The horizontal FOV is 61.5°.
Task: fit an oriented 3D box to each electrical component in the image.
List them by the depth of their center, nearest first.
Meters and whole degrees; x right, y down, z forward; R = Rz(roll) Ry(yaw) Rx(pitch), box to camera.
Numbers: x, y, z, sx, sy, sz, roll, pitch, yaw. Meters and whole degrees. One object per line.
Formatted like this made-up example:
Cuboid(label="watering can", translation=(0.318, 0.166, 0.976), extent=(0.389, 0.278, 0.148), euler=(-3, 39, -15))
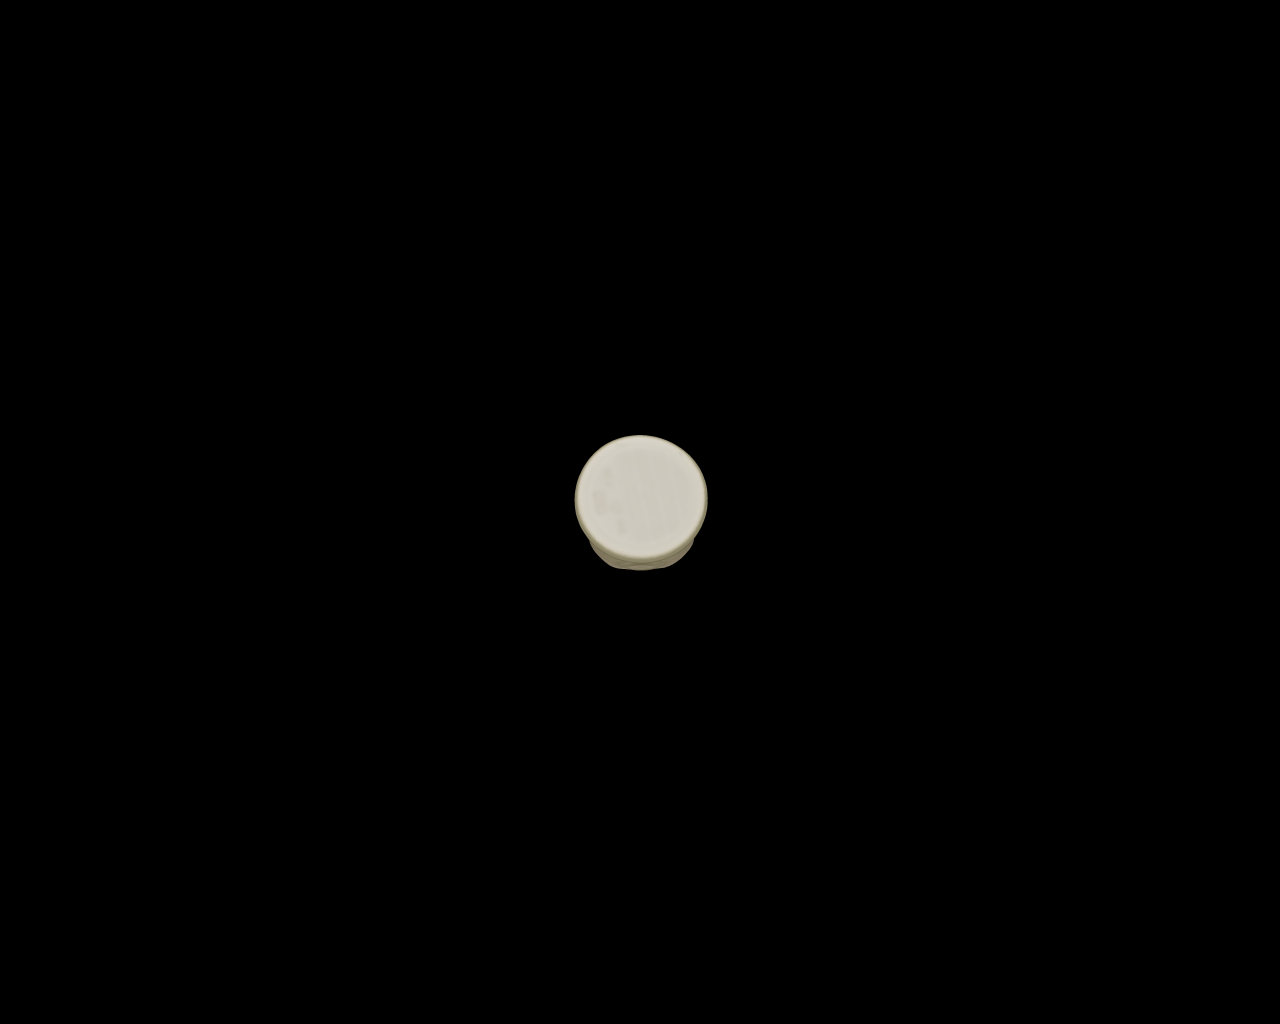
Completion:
Cuboid(label="electrical component", translation=(0.001, -0.003, 0.650), extent=(0.080, 0.080, 0.051), euler=(0, -17, 0))
